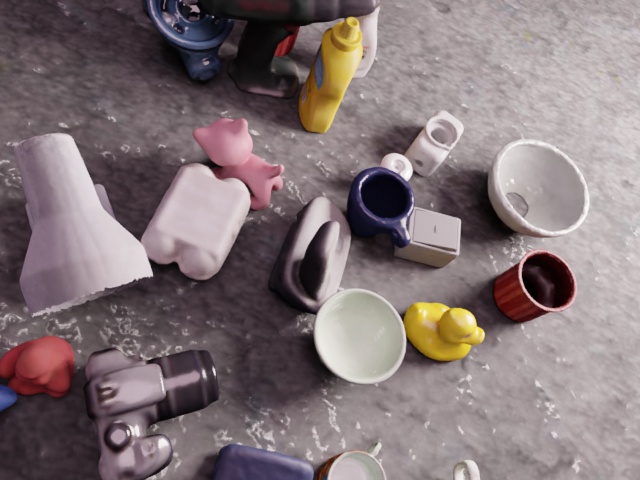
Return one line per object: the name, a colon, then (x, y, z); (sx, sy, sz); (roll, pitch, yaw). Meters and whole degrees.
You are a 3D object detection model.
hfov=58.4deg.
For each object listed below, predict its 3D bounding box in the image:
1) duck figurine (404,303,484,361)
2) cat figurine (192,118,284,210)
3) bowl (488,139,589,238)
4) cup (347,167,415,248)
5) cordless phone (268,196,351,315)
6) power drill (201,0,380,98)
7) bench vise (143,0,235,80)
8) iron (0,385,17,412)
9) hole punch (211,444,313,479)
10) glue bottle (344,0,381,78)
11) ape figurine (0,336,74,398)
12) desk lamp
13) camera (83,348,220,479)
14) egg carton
duck figurine: (0.169, 0.115, 0.766); (0.104, 0.086, 0.077); (28, 63, -3)
cat figurine: (-0.105, -0.113, 0.766); (0.128, 0.117, 0.067); (30, 63, -2)
bowl: (0.328, -0.070, 0.899); (0.168, 0.074, 0.167); (6, 66, -14)
cup: (0.081, -0.031, 0.798); (0.092, 0.095, 0.117); (-22, 75, -23)
cordless phone: (0.007, 0.003, 0.711); (0.094, 0.185, 0.147); (19, 64, -7)
power drill: (-0.054, -0.296, 0.808); (0.230, 0.208, 0.075); (6, 66, -14)
bench vise: (-0.199, -0.356, 0.785); (0.207, 0.219, 0.122); (45, 63, 6)
iron: (-0.441, 0.164, 0.535); (0.259, 0.141, 0.118); (-24, 76, -24)
hole punch: (-0.068, 0.281, 0.623); (0.109, 0.091, 0.101); (17, 64, -9)
glue bottle: (0.060, -0.314, 0.869); (0.078, 0.173, 0.037); (-5, 69, -18)
ape figurine: (-0.302, 0.136, 0.616); (0.078, 0.092, 0.076); (39, 63, 3)
desk lamp: (-0.266, -0.004, 0.618); (0.118, 0.213, 0.203); (-19, 74, -22)
camera: (-0.179, 0.180, 0.628); (0.137, 0.100, 0.143); (-11, 71, -20)
egg carton: (-0.156, -0.025, 0.740); (0.107, 0.069, 0.150); (23, 63, -6)
